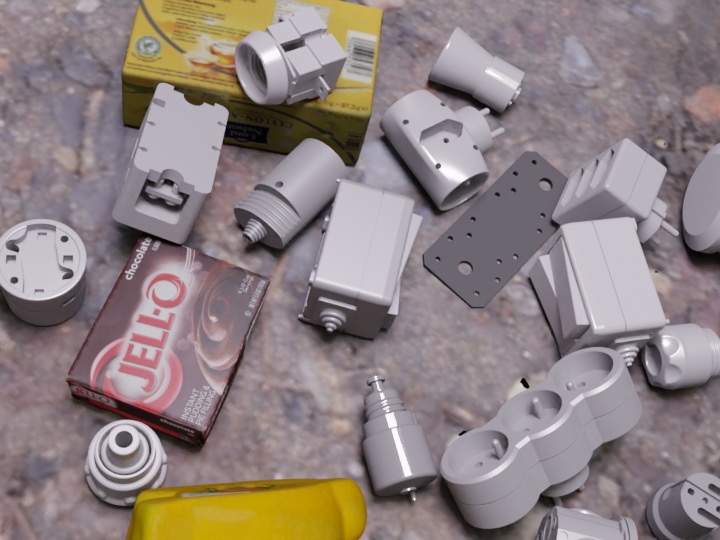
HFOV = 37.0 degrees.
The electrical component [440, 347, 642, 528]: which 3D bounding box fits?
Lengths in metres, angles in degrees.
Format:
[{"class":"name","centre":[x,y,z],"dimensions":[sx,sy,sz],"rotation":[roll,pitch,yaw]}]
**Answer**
[{"class":"electrical component","centre":[0.121,0.116,0.674],"dimensions":[0.138,0.052,0.073],"rotation":[-34,115,-17]}]

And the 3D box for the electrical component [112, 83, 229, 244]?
[{"class":"electrical component","centre":[-0.122,-0.066,0.692],"dimensions":[0.050,0.055,0.089],"rotation":[21,42,-16]}]

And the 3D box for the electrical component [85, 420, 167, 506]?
[{"class":"electrical component","centre":[-0.136,0.107,0.623],"dimensions":[0.048,0.062,0.048],"rotation":[4,64,-9]}]

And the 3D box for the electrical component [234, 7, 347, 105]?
[{"class":"electrical component","centre":[-0.047,-0.134,0.692],"dimensions":[0.055,0.048,0.066],"rotation":[-25,72,-28]}]

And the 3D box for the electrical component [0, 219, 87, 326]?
[{"class":"electrical component","centre":[-0.198,0.003,0.670],"dimensions":[0.055,0.047,0.055],"rotation":[4,64,-9]}]

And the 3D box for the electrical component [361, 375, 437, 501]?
[{"class":"electrical component","centre":[0.020,0.104,0.667],"dimensions":[0.040,0.040,0.078],"rotation":[-10,67,-15]}]

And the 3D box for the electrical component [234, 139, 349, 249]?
[{"class":"electrical component","centre":[-0.049,-0.047,0.726],"dimensions":[0.043,0.043,0.081],"rotation":[39,64,9]}]

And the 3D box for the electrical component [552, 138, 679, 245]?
[{"class":"electrical component","centre":[0.190,-0.043,0.759],"dimensions":[0.077,0.066,0.047],"rotation":[35,62,-12]}]

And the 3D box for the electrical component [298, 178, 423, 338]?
[{"class":"electrical component","centre":[0.000,0.000,0.702],"dimensions":[0.061,0.061,0.096],"rotation":[16,62,-3]}]

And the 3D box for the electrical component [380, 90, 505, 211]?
[{"class":"electrical component","centre":[0.067,-0.093,0.771],"dimensions":[0.079,0.043,0.077],"rotation":[-28,72,-22]}]

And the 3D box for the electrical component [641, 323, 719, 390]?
[{"class":"electrical component","centre":[0.226,0.057,0.728],"dimensions":[0.062,0.043,0.043],"rotation":[-5,65,-14]}]

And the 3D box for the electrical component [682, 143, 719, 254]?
[{"class":"electrical component","centre":[0.269,-0.048,0.768],"dimensions":[0.051,0.080,0.080],"rotation":[14,62,-10]}]

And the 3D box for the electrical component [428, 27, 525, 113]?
[{"class":"electrical component","centre":[0.089,-0.146,0.804],"dimensions":[0.065,0.044,0.044],"rotation":[29,62,-1]}]

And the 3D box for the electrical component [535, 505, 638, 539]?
[{"class":"electrical component","centre":[0.130,0.180,0.630],"dimensions":[0.051,0.080,0.080],"rotation":[14,62,2]}]

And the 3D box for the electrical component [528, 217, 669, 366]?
[{"class":"electrical component","centre":[0.158,0.021,0.722],"dimensions":[0.061,0.061,0.096],"rotation":[-6,66,-14]}]

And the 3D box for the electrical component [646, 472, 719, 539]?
[{"class":"electrical component","centre":[0.208,0.150,0.677],"dimensions":[0.040,0.046,0.040],"rotation":[4,63,-9]}]
